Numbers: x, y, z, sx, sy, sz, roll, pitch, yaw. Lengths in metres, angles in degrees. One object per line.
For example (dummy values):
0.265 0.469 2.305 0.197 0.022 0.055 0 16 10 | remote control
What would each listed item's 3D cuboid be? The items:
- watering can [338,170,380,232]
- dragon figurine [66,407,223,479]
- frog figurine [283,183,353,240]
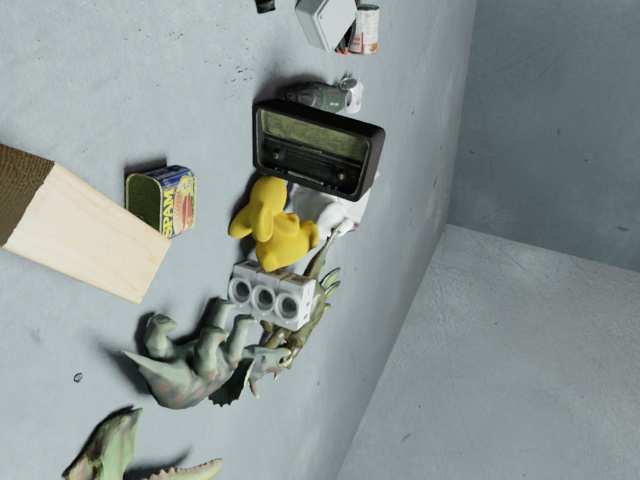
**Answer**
0.088 -0.125 1.359 0.346 0.104 0.224 12 94 -69 | watering can
-0.281 0.374 0.780 0.415 0.122 0.240 -33 126 -62 | dragon figurine
0.003 -0.056 1.112 0.120 0.160 0.140 70 41 -59 | frog figurine
